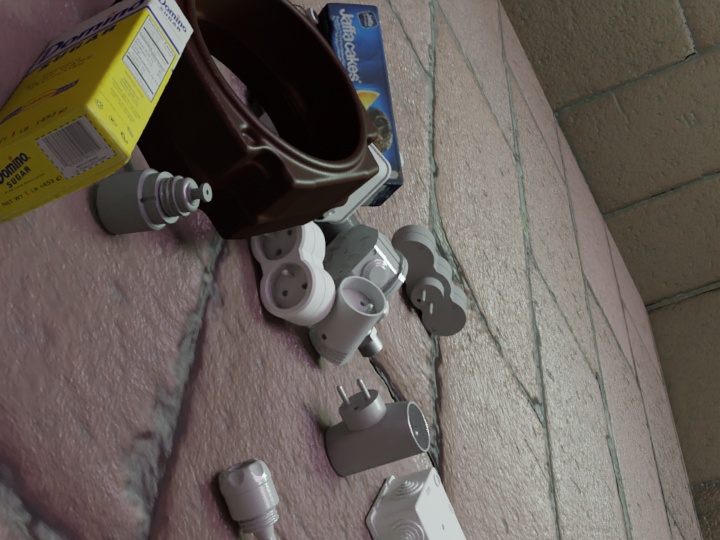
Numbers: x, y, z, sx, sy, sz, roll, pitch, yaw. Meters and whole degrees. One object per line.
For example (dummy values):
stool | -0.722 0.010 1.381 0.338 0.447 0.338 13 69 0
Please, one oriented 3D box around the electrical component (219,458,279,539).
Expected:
electrical component | -0.070 0.159 0.716 0.061 0.035 0.035 70 19 -4

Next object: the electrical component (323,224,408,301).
electrical component | 0.000 0.000 1.002 0.051 0.080 0.080 51 25 -29

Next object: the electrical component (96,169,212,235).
electrical component | -0.134 -0.046 0.698 0.040 0.078 0.040 -6 90 -70

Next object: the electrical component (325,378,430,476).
electrical component | 0.007 0.126 0.892 0.079 0.077 0.043 63 20 -17

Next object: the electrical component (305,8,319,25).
electrical component | -0.072 -0.244 1.085 0.048 0.062 0.048 53 24 -38

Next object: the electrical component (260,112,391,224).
electrical component | -0.036 -0.104 0.969 0.113 0.078 0.057 50 17 12

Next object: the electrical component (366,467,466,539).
electrical component | 0.053 0.233 0.950 0.099 0.048 0.099 66 19 -8

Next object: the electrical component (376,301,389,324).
electrical component | 0.009 0.022 1.071 0.035 0.035 0.061 49 25 -45

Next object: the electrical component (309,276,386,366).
electrical component | -0.015 0.048 0.923 0.043 0.081 0.043 19 41 -18

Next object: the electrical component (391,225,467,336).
electrical component | 0.078 0.022 1.230 0.138 0.052 0.073 59 21 -26

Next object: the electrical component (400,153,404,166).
electrical component | 0.006 -0.110 1.157 0.061 0.062 0.096 63 20 -17

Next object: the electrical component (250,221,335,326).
electrical component | -0.054 -0.018 0.916 0.074 0.052 0.138 30 43 -62

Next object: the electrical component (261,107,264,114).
electrical component | -0.057 -0.171 1.022 0.080 0.080 0.051 52 12 -41
